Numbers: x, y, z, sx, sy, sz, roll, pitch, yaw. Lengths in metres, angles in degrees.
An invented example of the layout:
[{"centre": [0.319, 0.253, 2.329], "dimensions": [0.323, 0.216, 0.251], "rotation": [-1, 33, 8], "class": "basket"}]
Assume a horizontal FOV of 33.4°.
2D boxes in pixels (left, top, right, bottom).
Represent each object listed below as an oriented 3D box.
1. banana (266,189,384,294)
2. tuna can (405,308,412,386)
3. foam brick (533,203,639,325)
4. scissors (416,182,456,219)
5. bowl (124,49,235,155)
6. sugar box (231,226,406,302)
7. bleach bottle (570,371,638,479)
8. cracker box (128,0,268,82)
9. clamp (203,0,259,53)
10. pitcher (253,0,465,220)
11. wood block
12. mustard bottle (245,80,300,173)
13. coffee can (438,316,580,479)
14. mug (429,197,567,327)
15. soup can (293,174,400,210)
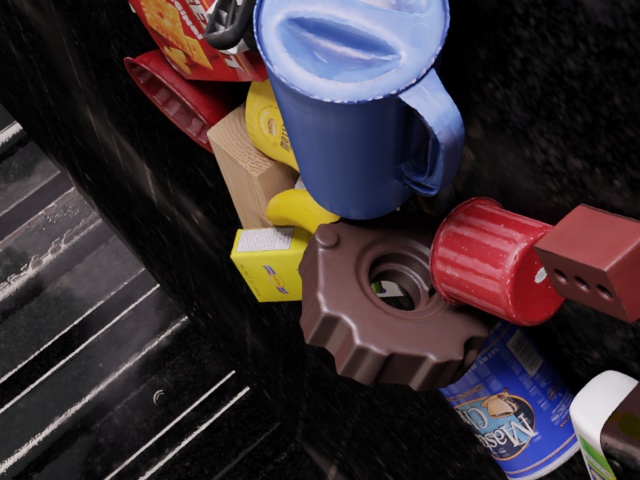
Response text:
[{"centre": [-0.004, -0.014, 1.056], "dimensions": [0.198, 0.037, 0.070], "rotation": [37, 133, 49], "class": "banana"}, {"centre": [0.104, 0.124, 1.229], "dimensions": [0.086, 0.086, 0.034], "rotation": [57, 162, -24], "class": "tuna can"}, {"centre": [0.201, 0.016, 0.752], "dimensions": [0.053, 0.051, 0.078], "rotation": [58, 163, -27], "class": "foam brick"}, {"centre": [0.126, 0.003, 1.009], "dimensions": [0.096, 0.016, 0.201], "rotation": [41, 163, 31], "class": "scissors"}, {"centre": [-0.150, -0.169, 1.234], "dimensions": [0.162, 0.055, 0.162], "rotation": [41, 170, 8], "class": "bowl"}, {"centre": [0.001, 0.026, 1.175], "dimensions": [0.176, 0.048, 0.093], "rotation": [-2, 142, 23], "class": "sugar box"}, {"centre": [0.290, 0.220, 0.968], "dimensions": [0.103, 0.068, 0.250], "rotation": [37, 163, 40], "class": "bleach bottle"}, {"centre": [-0.119, -0.237, 1.042], "dimensions": [0.164, 0.072, 0.214], "rotation": [56, 164, -23], "class": "cracker box"}, {"centre": [-0.059, -0.186, 0.793], "dimensions": [0.210, 0.036, 0.164], "rotation": [44, -145, -70], "class": "clamp"}, {"centre": [0.035, -0.101, 0.820], "dimensions": [0.243, 0.145, 0.149], "rotation": [79, -166, -68], "class": "pitcher"}, {"centre": [-0.046, -0.062, 1.210], "dimensions": [0.090, 0.090, 0.206], "rotation": [41, 163, 29], "class": "wood block"}, {"centre": [0.008, -0.092, 1.027], "dimensions": [0.192, 0.058, 0.096], "rotation": [37, 135, 33], "class": "mustard bottle"}, {"centre": [0.181, 0.147, 1.027], "dimensions": [0.140, 0.102, 0.103], "rotation": [52, 165, -3], "class": "coffee can"}, {"centre": [0.156, 0.023, 0.856], "dimensions": [0.117, 0.093, 0.082], "rotation": [23, 180, -39], "class": "mug"}, {"centre": [0.026, -0.039, 1.102], "dimensions": [0.102, 0.068, 0.068], "rotation": [33, 158, 50], "class": "soup can"}]
